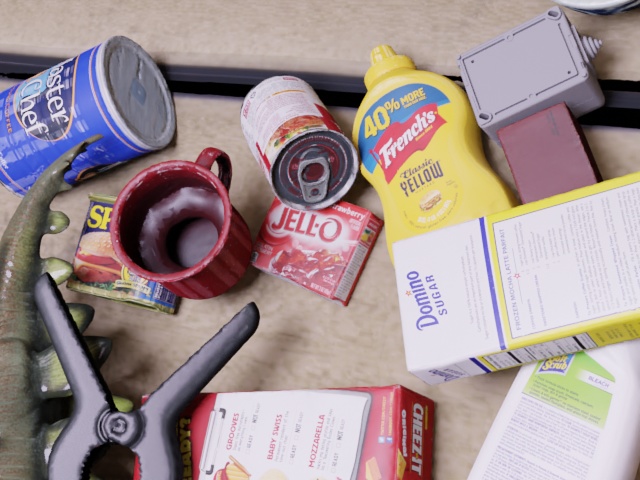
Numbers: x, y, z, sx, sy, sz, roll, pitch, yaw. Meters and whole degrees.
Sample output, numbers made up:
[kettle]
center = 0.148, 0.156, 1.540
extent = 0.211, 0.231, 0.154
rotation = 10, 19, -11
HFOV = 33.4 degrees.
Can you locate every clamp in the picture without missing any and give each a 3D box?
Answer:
[clamp]
center = -0.127, 0.127, 0.747
extent = 0.164, 0.036, 0.210
rotation = 1, 76, 3

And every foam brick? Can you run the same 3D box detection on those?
[foam brick]
center = 0.162, -0.045, 0.731
extent = 0.053, 0.051, 0.078
rotation = -23, 65, 19

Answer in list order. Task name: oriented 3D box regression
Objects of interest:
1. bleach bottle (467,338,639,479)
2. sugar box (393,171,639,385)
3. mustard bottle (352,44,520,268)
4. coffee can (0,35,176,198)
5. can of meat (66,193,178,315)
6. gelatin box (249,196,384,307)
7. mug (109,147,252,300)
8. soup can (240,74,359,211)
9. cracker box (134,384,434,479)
[bleach bottle]
center = 0.163, 0.121, 0.670
extent = 0.103, 0.068, 0.251
rotation = 23, 83, 32
[sugar box]
center = 0.136, 0.026, 0.663
extent = 0.176, 0.048, 0.093
rotation = -17, 62, 25
[mustard bottle]
center = 0.075, -0.066, 0.785
extent = 0.096, 0.058, 0.192
rotation = -31, 60, 23
[coffee can]
center = -0.213, -0.105, 0.935
extent = 0.140, 0.102, 0.103
rotation = -19, 65, 23
[can of meat]
center = -0.157, 0.012, 0.892
extent = 0.102, 0.057, 0.084
rotation = 9, 81, 32
[gelatin box]
center = -0.006, 0.001, 0.824
extent = 0.089, 0.030, 0.073
rotation = 22, 85, 33
[mug]
center = -0.095, -0.014, 0.805
extent = 0.093, 0.081, 0.117
rotation = 15, 76, 17
[soup can]
center = -0.018, -0.076, 0.817
extent = 0.068, 0.068, 0.102
rotation = -43, 36, 10
[cracker box]
center = -0.029, 0.190, 0.750
extent = 0.214, 0.072, 0.164
rotation = -7, 69, 29
